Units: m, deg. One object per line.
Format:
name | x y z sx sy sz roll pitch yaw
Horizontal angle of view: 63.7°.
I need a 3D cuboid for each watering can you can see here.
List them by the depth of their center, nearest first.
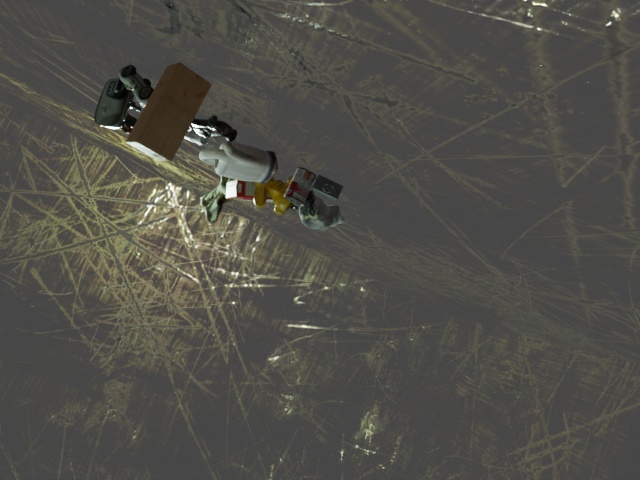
watering can | -0.224 -0.228 1.484 0.224 0.104 0.348 9 180 -24

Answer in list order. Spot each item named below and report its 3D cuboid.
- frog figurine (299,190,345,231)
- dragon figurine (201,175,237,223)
frog figurine | 0.006 -0.094 1.875 0.158 0.121 0.140 20 -149 -47
dragon figurine | -0.379 -0.169 2.128 0.120 0.245 0.412 37 169 -36
